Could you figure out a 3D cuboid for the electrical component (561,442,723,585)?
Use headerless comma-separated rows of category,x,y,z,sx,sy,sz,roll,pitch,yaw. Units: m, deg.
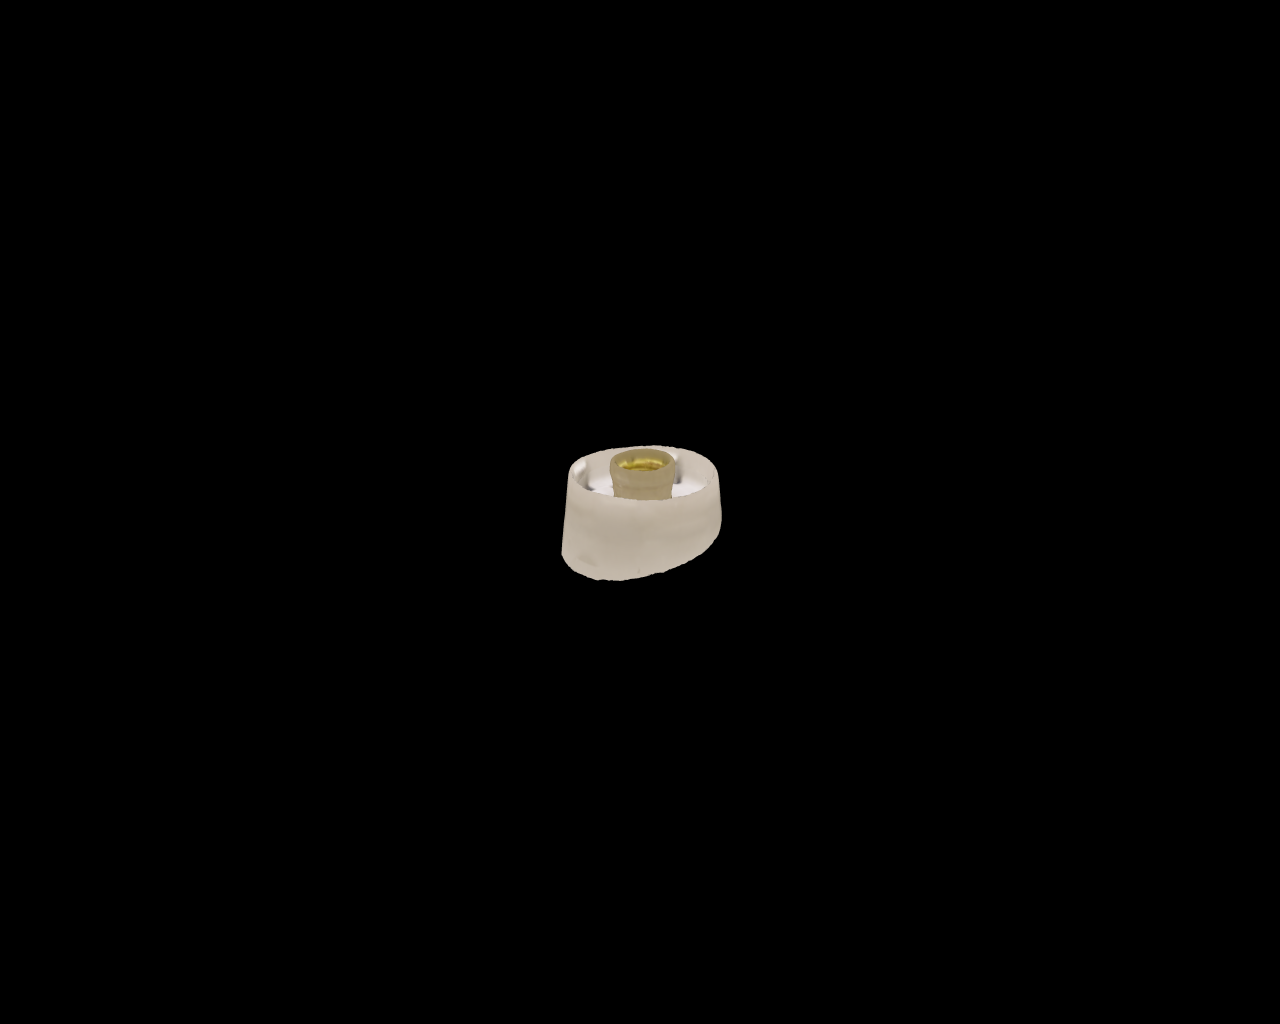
electrical component,0.001,-0.003,0.650,0.099,0.064,0.099,0,24,0
